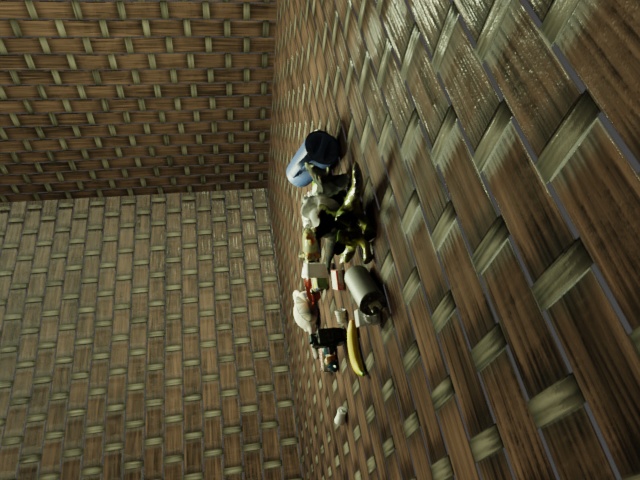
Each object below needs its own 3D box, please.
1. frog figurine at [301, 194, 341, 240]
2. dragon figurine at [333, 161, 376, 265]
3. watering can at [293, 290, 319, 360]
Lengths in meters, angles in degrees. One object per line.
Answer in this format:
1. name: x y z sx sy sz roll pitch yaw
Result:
1. frog figurine: 0.005 -0.083 1.655 0.123 0.135 0.162 -16 25 -10
2. dragon figurine: 0.093 -0.084 1.534 0.122 0.402 0.248 1 29 -4
3. watering can: -0.056 0.392 2.501 0.104 0.353 0.219 -16 -25 -16
